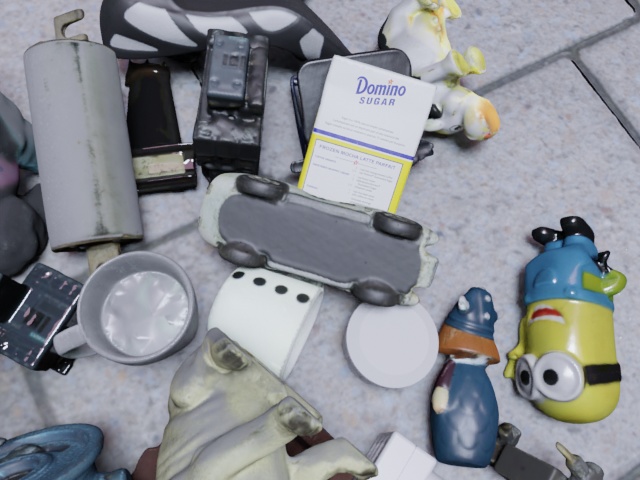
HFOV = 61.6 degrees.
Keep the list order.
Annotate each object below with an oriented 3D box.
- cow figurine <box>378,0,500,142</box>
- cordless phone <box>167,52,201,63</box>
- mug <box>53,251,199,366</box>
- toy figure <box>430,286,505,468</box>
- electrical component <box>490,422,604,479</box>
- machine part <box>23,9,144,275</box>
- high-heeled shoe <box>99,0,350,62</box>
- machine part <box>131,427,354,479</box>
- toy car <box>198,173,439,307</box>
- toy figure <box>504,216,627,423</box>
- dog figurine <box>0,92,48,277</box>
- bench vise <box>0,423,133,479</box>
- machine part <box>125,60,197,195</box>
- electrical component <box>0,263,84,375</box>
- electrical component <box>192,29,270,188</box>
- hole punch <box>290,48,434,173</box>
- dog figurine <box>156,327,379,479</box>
[{"bbox_3d":[0.116,-0.166,0.556,0.068,0.098,0.167,-11,77,-45],"label":"cow figurine"},{"bbox_3d":[-0.090,-0.266,0.575,0.147,0.088,0.184,19,81,-2],"label":"cordless phone"},{"bbox_3d":[-0.146,0.068,0.429,0.109,0.107,0.081,-30,77,-11],"label":"mug"},{"bbox_3d":[0.128,0.116,0.474,0.058,0.064,0.154,-5,61,31],"label":"toy figure"},{"bbox_3d":[0.185,0.189,0.439,0.078,0.102,0.045,37,76,-18],"label":"electrical component"},{"bbox_3d":[-0.204,-0.077,0.463,0.079,0.079,0.243,-10,88,-11],"label":"machine part"},{"bbox_3d":[-0.083,-0.189,0.538,0.248,0.145,0.086,26,30,-34],"label":"high-heeled shoe"},{"bbox_3d":[-0.060,0.206,0.420,0.179,0.056,0.179,2,70,-6],"label":"machine part"},{"bbox_3d":[-0.001,-0.001,0.448,0.202,0.056,0.073,16,98,1],"label":"toy car"},{"bbox_3d":[0.230,0.073,0.490,0.089,0.082,0.180,13,68,0],"label":"toy figure"},{"bbox_3d":[-0.292,-0.077,0.402,0.108,0.219,0.191,-2,71,-5],"label":"dog figurine"},{"bbox_3d":[-0.238,0.149,0.337,0.224,0.129,0.240,-12,96,-3],"label":"bench vise"},{"bbox_3d":[-0.162,-0.109,0.525,0.084,0.039,0.139,-13,75,-3],"label":"machine part"},{"bbox_3d":[-0.215,0.059,0.417,0.048,0.119,0.075,26,68,2],"label":"electrical component"},{"bbox_3d":[-0.078,-0.118,0.486,0.058,0.134,0.115,3,69,-7],"label":"electrical component"},{"bbox_3d":[0.031,-0.123,0.536,0.142,0.092,0.115,-10,105,-9],"label":"hole punch"},{"bbox_3d":[-0.084,0.167,0.344,0.190,0.172,0.121,-48,119,-11],"label":"dog figurine"}]
